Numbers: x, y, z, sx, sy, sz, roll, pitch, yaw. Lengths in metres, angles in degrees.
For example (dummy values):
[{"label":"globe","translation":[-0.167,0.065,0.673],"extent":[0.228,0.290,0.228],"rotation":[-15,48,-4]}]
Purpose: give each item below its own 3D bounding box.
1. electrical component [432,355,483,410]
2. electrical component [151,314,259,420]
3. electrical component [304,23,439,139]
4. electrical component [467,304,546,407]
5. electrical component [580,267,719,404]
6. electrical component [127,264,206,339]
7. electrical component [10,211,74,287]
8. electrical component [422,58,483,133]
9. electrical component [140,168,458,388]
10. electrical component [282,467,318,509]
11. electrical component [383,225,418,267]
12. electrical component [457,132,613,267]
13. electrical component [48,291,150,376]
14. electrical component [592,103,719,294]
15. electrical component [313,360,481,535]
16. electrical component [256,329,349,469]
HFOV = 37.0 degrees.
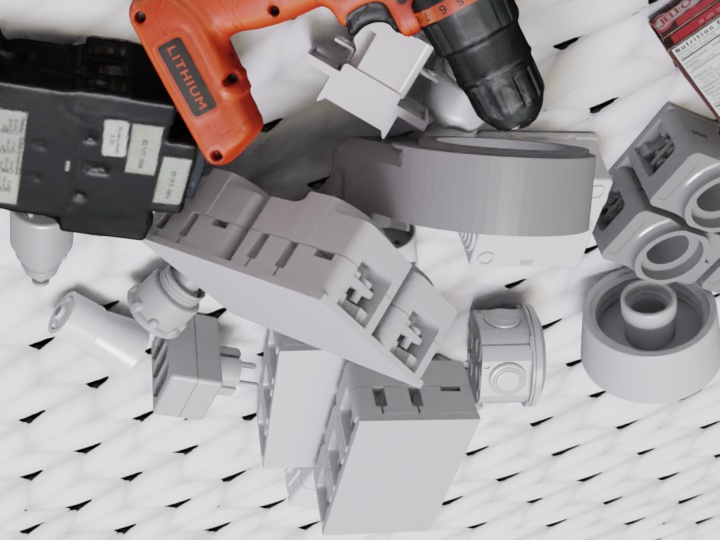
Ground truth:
[{"label":"electrical component","translation":[0.059,0.129,0.899],"extent":[0.047,0.075,0.083],"rotation":[29,124,-36]},{"label":"electrical component","translation":[-0.113,0.074,0.810],"extent":[0.077,0.065,0.047],"rotation":[12,132,-24]},{"label":"electrical component","translation":[0.011,-0.120,0.634],"extent":[0.081,0.042,0.063],"rotation":[29,109,-8]},{"label":"electrical component","translation":[0.114,0.068,0.845],"extent":[0.051,0.080,0.080],"rotation":[-1,137,-3]},{"label":"electrical component","translation":[0.222,0.042,0.824],"extent":[0.108,0.108,0.060],"rotation":[-14,132,2]},{"label":"electrical component","translation":[-0.130,0.015,0.760],"extent":[0.062,0.048,0.048],"rotation":[-42,130,19]},{"label":"electrical component","translation":[-0.209,-0.020,0.707],"extent":[0.040,0.040,0.078],"rotation":[3,136,-15]},{"label":"electrical component","translation":[0.066,-0.119,0.661],"extent":[0.043,0.043,0.062],"rotation":[6,133,-18]},{"label":"electrical component","translation":[-0.040,-0.001,0.673],"extent":[0.105,0.186,0.060],"rotation":[44,71,-42]},{"label":"electrical component","translation":[-0.023,0.167,0.932],"extent":[0.096,0.061,0.061],"rotation":[14,132,-25]},{"label":"electrical component","translation":[0.000,0.000,0.772],"extent":[0.079,0.044,0.077],"rotation":[-7,137,-6]},{"label":"electrical component","translation":[0.119,-0.046,0.746],"extent":[0.100,0.048,0.099],"rotation":[-1,136,-12]},{"label":"electrical component","translation":[-0.192,0.044,0.780],"extent":[0.044,0.044,0.065],"rotation":[-38,127,26]},{"label":"electrical component","translation":[0.270,-0.037,0.782],"extent":[0.186,0.060,0.105],"rotation":[14,131,-26]},{"label":"electrical component","translation":[0.023,0.132,0.811],"extent":[0.089,0.061,0.150],"rotation":[1,136,-15]},{"label":"electrical component","translation":[-0.030,0.086,0.845],"extent":[0.089,0.061,0.150],"rotation":[-1,136,-12]}]
